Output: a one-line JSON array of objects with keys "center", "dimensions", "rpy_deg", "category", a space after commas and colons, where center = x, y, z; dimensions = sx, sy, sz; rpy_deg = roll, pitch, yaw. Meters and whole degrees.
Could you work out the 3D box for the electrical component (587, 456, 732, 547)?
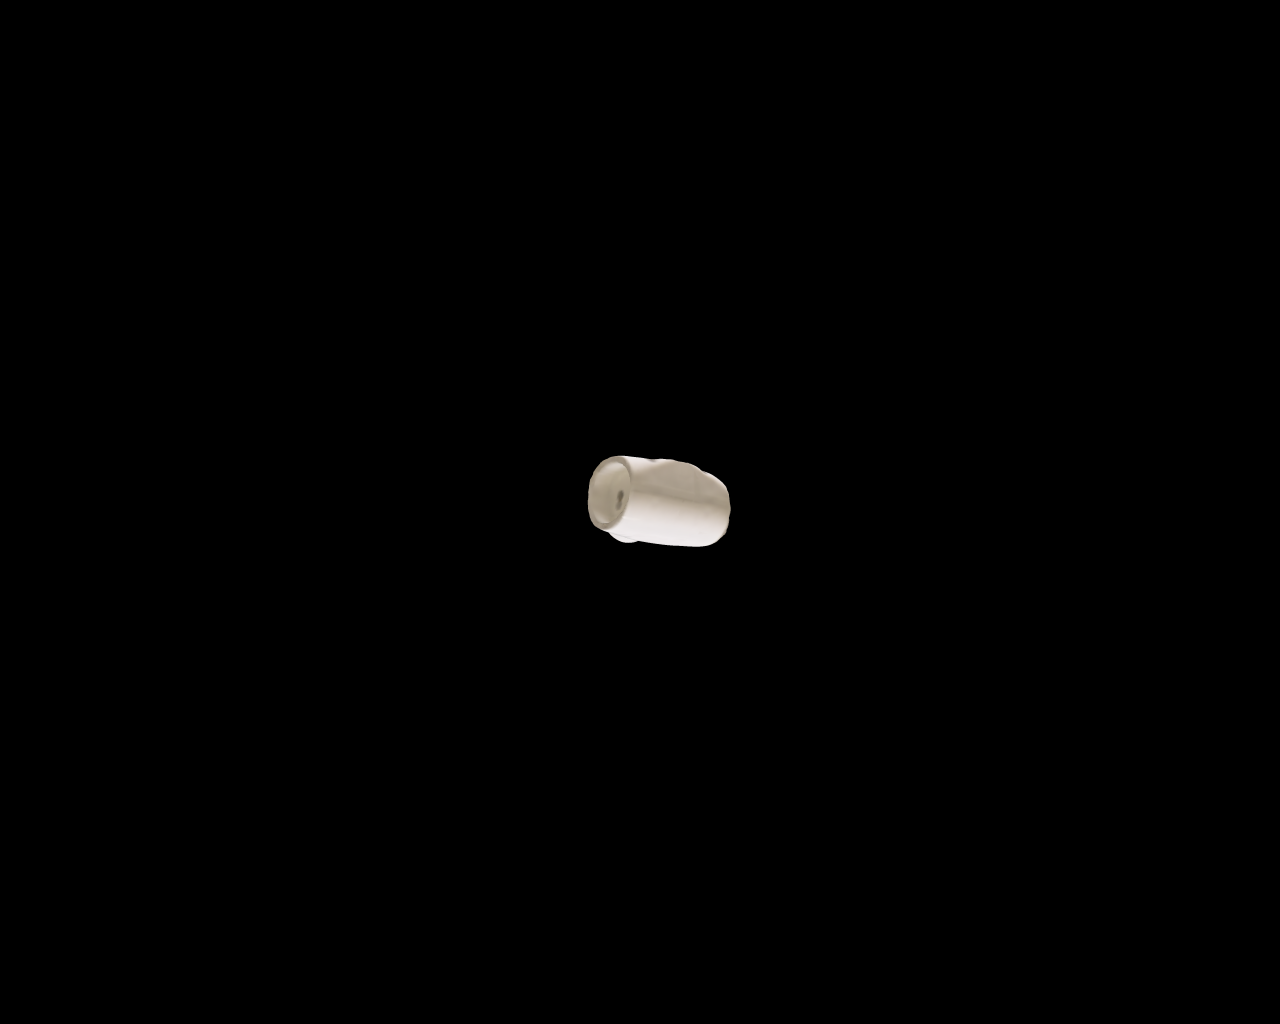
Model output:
[{"center": [0.001, -0.003, 0.650], "dimensions": [0.077, 0.044, 0.079], "rpy_deg": [11, -17, -37], "category": "electrical component"}]
